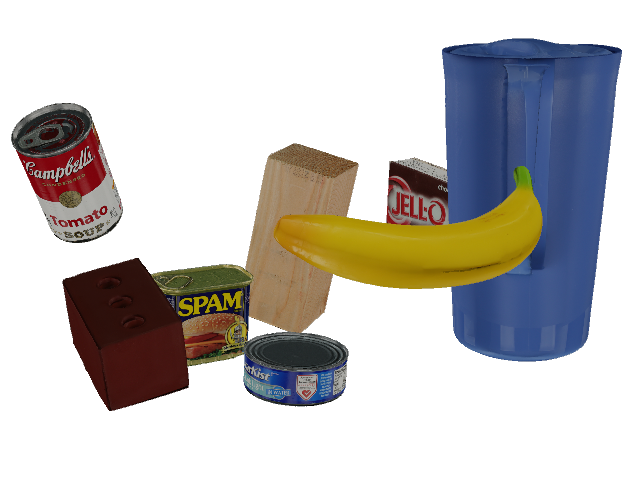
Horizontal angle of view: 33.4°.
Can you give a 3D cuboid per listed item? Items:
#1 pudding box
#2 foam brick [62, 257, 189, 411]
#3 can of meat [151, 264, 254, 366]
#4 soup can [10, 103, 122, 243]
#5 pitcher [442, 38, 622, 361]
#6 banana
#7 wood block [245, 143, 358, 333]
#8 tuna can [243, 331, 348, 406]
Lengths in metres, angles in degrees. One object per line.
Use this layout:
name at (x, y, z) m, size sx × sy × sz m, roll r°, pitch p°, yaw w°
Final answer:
pudding box at (0.110, -0.022, 1.018) m, size 0.039 × 0.090 × 0.114 m, roll -14°, pitch 25°, yaw -35°
foam brick at (-0.121, 0.057, 0.658) m, size 0.052 × 0.051 × 0.078 m, roll -16°, pitch 37°, yaw -24°
can of meat at (-0.120, 0.076, 1.073) m, size 0.101 × 0.084 × 0.058 m, roll -7°, pitch 20°, yaw -29°
soup can at (-0.214, -0.056, 0.908) m, size 0.068 × 0.102 × 0.068 m, roll -6°, pitch 44°, yaw 5°
pitcher at (0.157, -0.032, 0.824) m, size 0.149 × 0.243 × 0.145 m, roll -10°, pitch 17°, yaw -32°
banana at (0.068, -0.001, 0.639) m, size 0.197 × 0.037 × 0.070 m, roll -11°, pitch 44°, yaw -33°
wood block at (-0.029, -0.004, 1.316) m, size 0.090 × 0.206 × 0.090 m, roll 19°, pitch 22°, yaw 16°
tuna can at (-0.021, 0.105, 0.875) m, size 0.086 × 0.034 × 0.086 m, roll 3°, pitch 14°, yaw -1°
